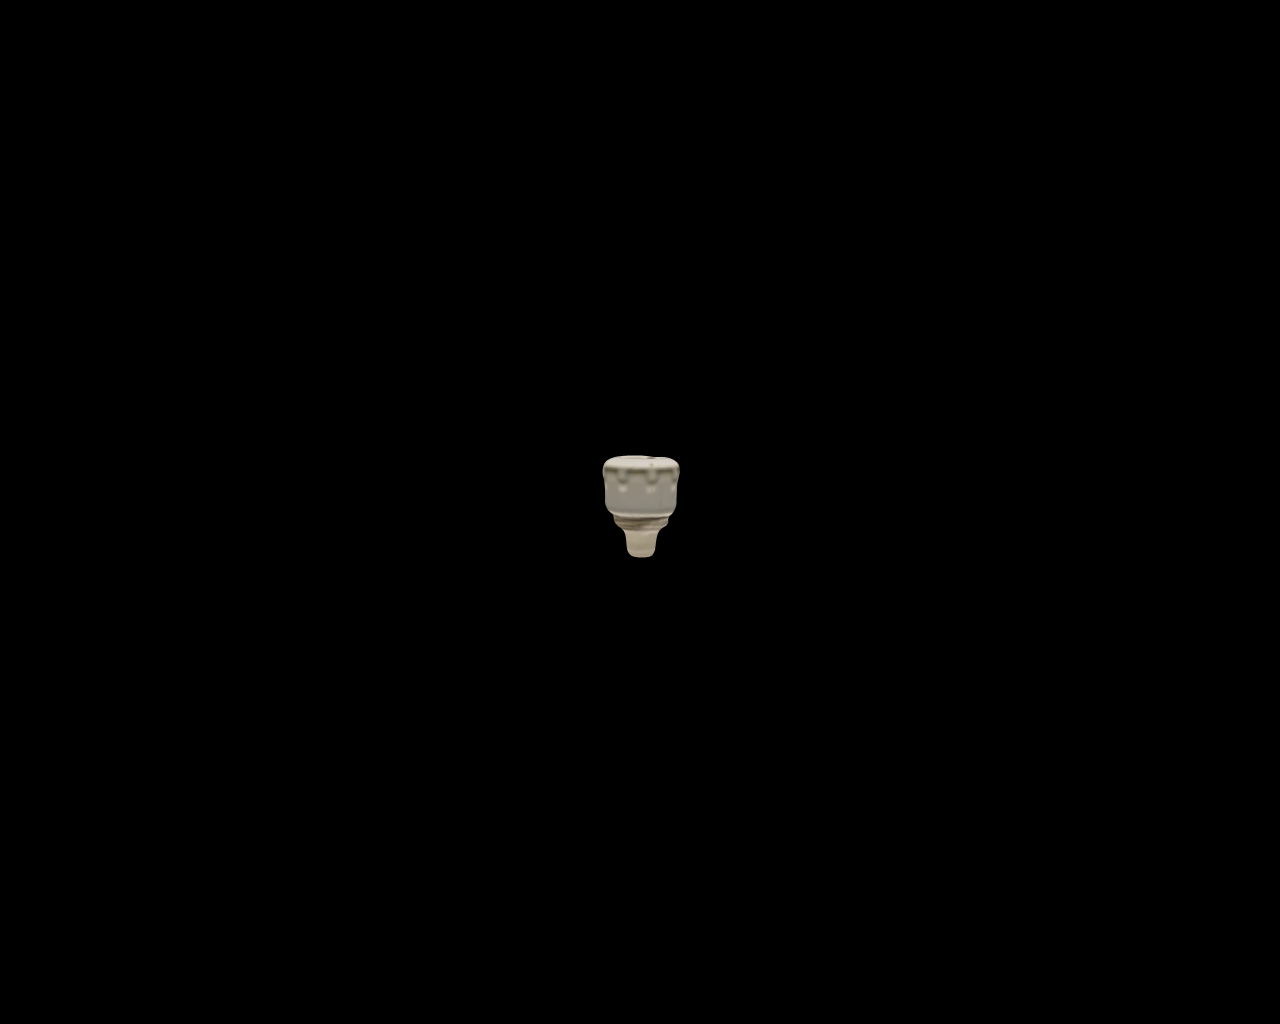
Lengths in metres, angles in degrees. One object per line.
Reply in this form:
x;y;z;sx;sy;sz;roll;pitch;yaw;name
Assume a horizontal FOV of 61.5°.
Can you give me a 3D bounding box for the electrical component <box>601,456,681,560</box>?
0.001;-0.003;0.650;0.048;0.062;0.048;0;7;0;electrical component
